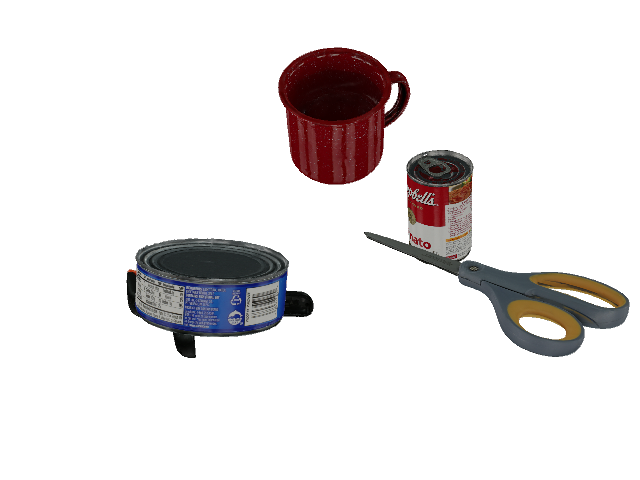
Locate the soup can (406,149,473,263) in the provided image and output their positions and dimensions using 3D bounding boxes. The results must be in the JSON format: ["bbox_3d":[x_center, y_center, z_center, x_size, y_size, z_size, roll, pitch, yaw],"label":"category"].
[{"bbox_3d":[0.124,-0.034,1.110,0.068,0.102,0.068,-3,35,2],"label":"soup can"}]

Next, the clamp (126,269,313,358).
[{"bbox_3d":[-0.135,0.066,1.075,0.210,0.036,0.164,12,20,37],"label":"clamp"}]

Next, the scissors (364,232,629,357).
[{"bbox_3d":[0.106,0.034,0.730,0.202,0.016,0.096,12,32,22],"label":"scissors"}]

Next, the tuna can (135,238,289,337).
[{"bbox_3d":[-0.061,0.026,0.602,0.086,0.034,0.086,4,14,-1],"label":"tuna can"}]

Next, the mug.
[{"bbox_3d":[0.023,-0.107,0.904,0.117,0.093,0.081,-25,-36,-17],"label":"mug"}]
